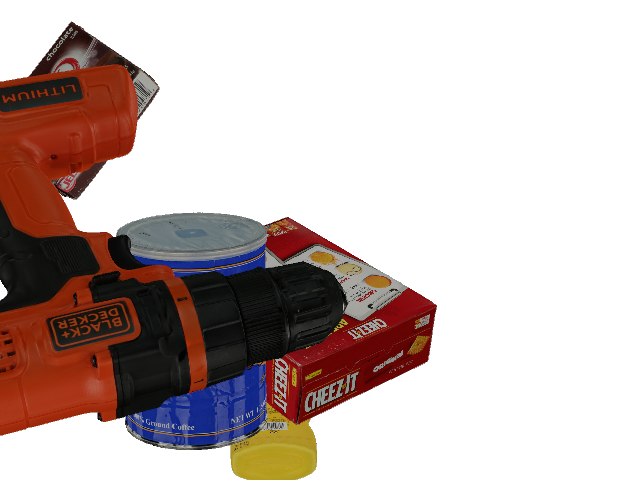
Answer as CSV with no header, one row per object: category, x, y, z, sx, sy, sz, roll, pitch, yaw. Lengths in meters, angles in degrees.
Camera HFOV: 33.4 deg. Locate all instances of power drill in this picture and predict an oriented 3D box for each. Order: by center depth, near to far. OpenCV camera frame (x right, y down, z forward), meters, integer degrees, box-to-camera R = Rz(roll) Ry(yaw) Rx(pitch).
power drill,-0.100,-0.004,0.510,0.184,0.188,0.057,-12,-40,-20

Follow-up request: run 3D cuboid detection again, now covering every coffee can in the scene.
coffee can,-0.088,0.060,0.746,0.103,0.140,0.103,0,15,0

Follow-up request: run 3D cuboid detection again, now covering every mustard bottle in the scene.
mustard bottle,-0.057,0.204,1.258,0.096,0.058,0.191,-3,27,-3

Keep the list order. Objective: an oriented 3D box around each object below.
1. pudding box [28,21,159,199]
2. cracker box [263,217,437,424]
pudding box,-0.192,-0.101,0.829,0.090,0.113,0.039,36,-5,29
cracker box,-0.027,0.067,0.985,0.163,0.072,0.214,-20,36,-36
